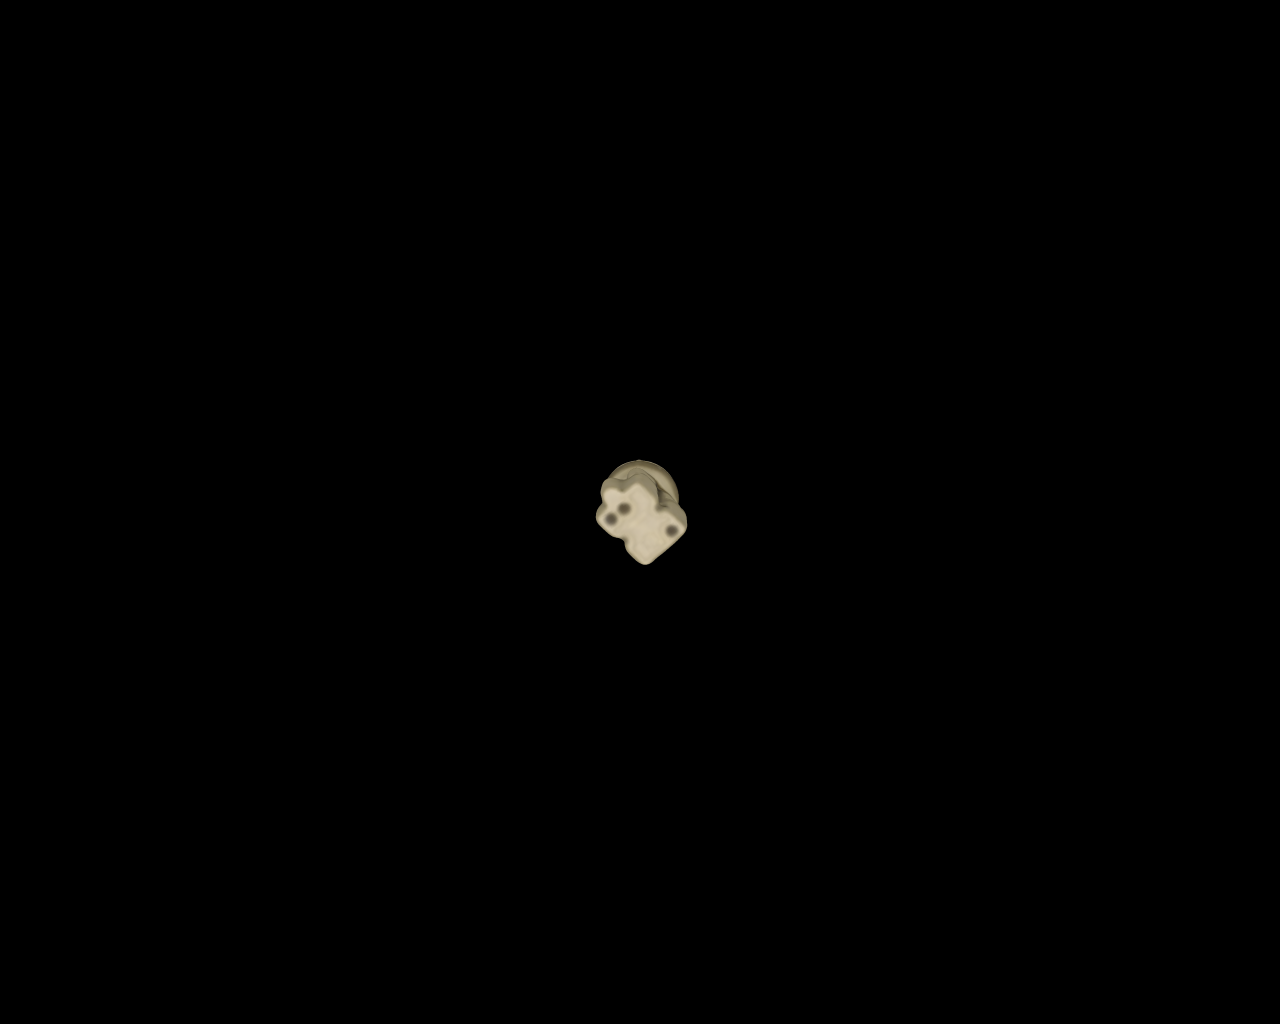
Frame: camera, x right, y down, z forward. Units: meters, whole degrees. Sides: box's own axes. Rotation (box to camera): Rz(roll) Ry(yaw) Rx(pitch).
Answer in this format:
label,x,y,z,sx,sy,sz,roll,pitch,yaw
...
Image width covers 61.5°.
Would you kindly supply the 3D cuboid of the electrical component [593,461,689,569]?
label,x,y,z,sx,sy,sz,roll,pitch,yaw
electrical component,0.001,-0.003,0.650,0.048,0.066,0.055,-41,16,14
